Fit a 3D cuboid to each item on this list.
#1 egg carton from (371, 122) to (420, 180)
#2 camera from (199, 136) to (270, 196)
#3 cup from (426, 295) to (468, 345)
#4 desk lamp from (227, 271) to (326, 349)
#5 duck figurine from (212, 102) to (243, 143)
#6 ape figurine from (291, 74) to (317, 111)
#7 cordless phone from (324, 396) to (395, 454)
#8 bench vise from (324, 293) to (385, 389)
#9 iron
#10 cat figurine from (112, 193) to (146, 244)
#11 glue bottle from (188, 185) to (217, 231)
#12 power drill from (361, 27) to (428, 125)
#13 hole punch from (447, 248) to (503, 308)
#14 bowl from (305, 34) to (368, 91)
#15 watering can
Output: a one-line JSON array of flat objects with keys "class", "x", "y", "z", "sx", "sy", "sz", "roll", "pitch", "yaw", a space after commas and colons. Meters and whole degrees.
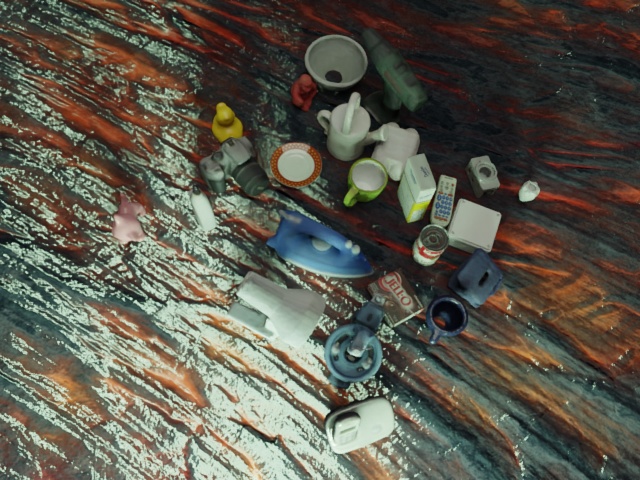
[{"class": "egg carton", "x": 0.190, "y": -0.224, "z": 1.449, "sx": 0.107, "sy": 0.069, "sz": 0.150, "roll": 18, "pitch": 68, "yaw": 3}, {"class": "camera", "x": -0.198, "y": -0.168, "z": 1.378, "sx": 0.143, "sy": 0.101, "sz": 0.136, "roll": -37, "pitch": 76, "yaw": -17}, {"class": "cup", "x": 0.268, "y": 0.190, "z": 1.278, "sx": 0.091, "sy": 0.095, "sz": 0.118, "roll": 31, "pitch": 69, "yaw": 8}, {"class": "desk lamp", "x": -0.096, "y": 0.145, "z": 1.202, "sx": 0.203, "sy": 0.213, "sz": 0.118, "roll": 26, "pitch": 69, "yaw": 6}, {"class": "duck figurine", "x": -0.234, "y": -0.295, "z": 1.433, "sx": 0.077, "sy": 0.086, "sz": 0.104, "roll": -18, "pitch": 71, "yaw": -11}, {"class": "ape figurine", "x": -0.040, "y": -0.392, "z": 1.485, "sx": 0.078, "sy": 0.092, "sz": 0.076, "roll": -30, "pitch": 73, "yaw": -15}, {"class": "cordless phone", "x": 0.084, "y": 0.363, "z": 1.146, "sx": 0.148, "sy": 0.185, "sz": 0.094, "roll": -20, "pitch": 71, "yaw": -12}, {"class": "bench vise", "x": 0.076, "y": 0.196, "z": 1.193, "sx": 0.121, "sy": 0.220, "sz": 0.207, "roll": 9, "pitch": 68, "yaw": -1}, {"class": "iron", "x": 0.012, "y": 0.005, "z": 1.305, "sx": 0.258, "sy": 0.141, "sz": 0.119, "roll": 22, "pitch": 68, "yaw": 4}, {"class": "cat figurine", "x": -0.439, "y": -0.044, "z": 1.301, "sx": 0.067, "sy": 0.118, "sz": 0.128, "roll": -8, "pitch": 69, "yaw": -7}, {"class": "glue bottle", "x": -0.272, "y": -0.084, "z": 1.300, "sx": 0.037, "sy": 0.173, "sz": 0.078, "roll": -30, "pitch": 73, "yaw": -15}, {"class": "power drill", "x": 0.170, "y": -0.392, "z": 1.439, "sx": 0.076, "sy": 0.208, "sz": 0.229, "roll": -37, "pitch": 75, "yaw": -16}, {"class": "hole punch", "x": 0.369, "y": 0.087, "z": 1.329, "sx": 0.101, "sy": 0.091, "sz": 0.109, "roll": 37, "pitch": 70, "yaw": 10}, {"class": "bowl", "x": 0.040, "y": -0.458, "z": 1.526, "sx": 0.167, "sy": 0.075, "sz": 0.167, "roll": 2, "pitch": 68, "yaw": -4}, {"class": "watering can", "x": 0.080, "y": -0.283, "z": 1.396, "sx": 0.173, "sy": 0.194, "sz": 0.101, "roll": 0, "pitch": 68, "yaw": -4}]
